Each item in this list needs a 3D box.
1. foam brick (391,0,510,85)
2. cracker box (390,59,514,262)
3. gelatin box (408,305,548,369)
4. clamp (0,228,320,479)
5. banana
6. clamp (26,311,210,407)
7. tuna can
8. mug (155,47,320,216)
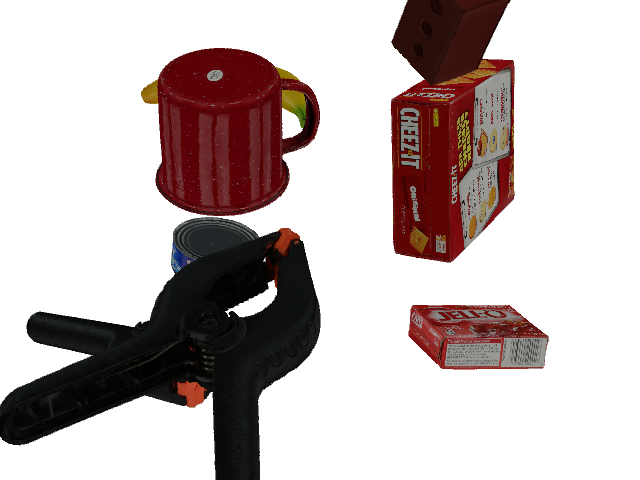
[{"bbox_3d":[0.096,-0.164,0.791,0.051,0.053,0.078,-26,-26,-30],"label":"foam brick"},{"bbox_3d":[0.142,-0.092,1.122,0.072,0.164,0.213,7,22,26],"label":"cracker box"},{"bbox_3d":[0.122,0.074,0.837,0.089,0.030,0.073,2,15,-15],"label":"gelatin box"},{"bbox_3d":[-0.044,0.056,0.477,0.120,0.039,0.171,29,48,22],"label":"clamp"},{"bbox_3d":[-0.095,-0.165,1.149,0.198,0.037,0.069,9,44,18],"label":"banana"},{"bbox_3d":[-0.121,0.079,0.833,0.164,0.036,0.210,-10,16,-30],"label":"clamp"},{"bbox_3d":[-0.101,0.013,1.030,0.086,0.034,0.086,8,30,-5],"label":"tuna can"},{"bbox_3d":[-0.055,-0.078,0.719,0.117,0.081,0.093,-11,39,-16],"label":"mug"}]
